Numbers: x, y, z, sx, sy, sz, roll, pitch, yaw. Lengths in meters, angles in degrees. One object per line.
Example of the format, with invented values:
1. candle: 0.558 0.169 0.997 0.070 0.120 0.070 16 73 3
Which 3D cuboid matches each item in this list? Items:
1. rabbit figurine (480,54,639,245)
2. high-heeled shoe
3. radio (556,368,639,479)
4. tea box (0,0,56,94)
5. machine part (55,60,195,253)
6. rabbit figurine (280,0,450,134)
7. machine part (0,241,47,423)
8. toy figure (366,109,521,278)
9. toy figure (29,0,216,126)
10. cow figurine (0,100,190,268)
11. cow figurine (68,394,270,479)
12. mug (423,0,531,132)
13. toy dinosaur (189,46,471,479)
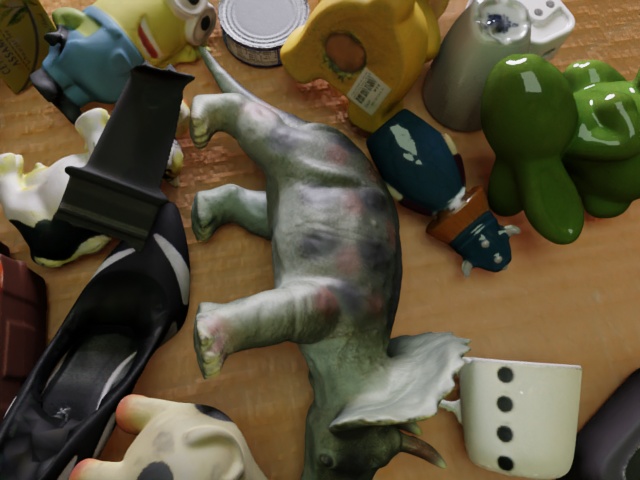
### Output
1. rabbit figurine: 0.191 -0.085 0.435 0.170 0.121 0.159 9 108 -26
2. high-heeled shoe: -0.155 0.068 0.362 0.086 0.145 0.248 11 73 1
3. radio: 0.288 0.210 0.369 0.131 0.073 0.230 -35 75 -13
4. tea box: -0.311 -0.228 0.481 0.068 0.098 0.170 -38 75 -14
5. machine part: -0.139 -0.067 0.398 0.084 0.039 0.139 21 84 -1
6. rabbit figurine: 0.062 -0.207 0.468 0.122 0.162 0.173 35 51 7
7. machine part: -0.310 0.091 0.381 0.201 0.087 0.201 -5 72 -6
8. toy figure: 0.104 -0.038 0.447 0.154 0.064 0.058 49 38 -5
9. toy figure: -0.175 -0.184 0.481 0.180 0.082 0.089 -42 80 -12
10. cow figurine: -0.171 -0.051 0.442 0.167 0.068 0.098 -29 80 -8
11. cow figurine: -0.045 0.182 0.331 0.127 0.194 0.085 -11 28 34
12. mug: 0.144 -0.167 0.472 0.081 0.107 0.109 11 74 0
13. toy dinosaur: -0.003 -0.004 0.414 0.192 0.131 0.405 1 66 -16
